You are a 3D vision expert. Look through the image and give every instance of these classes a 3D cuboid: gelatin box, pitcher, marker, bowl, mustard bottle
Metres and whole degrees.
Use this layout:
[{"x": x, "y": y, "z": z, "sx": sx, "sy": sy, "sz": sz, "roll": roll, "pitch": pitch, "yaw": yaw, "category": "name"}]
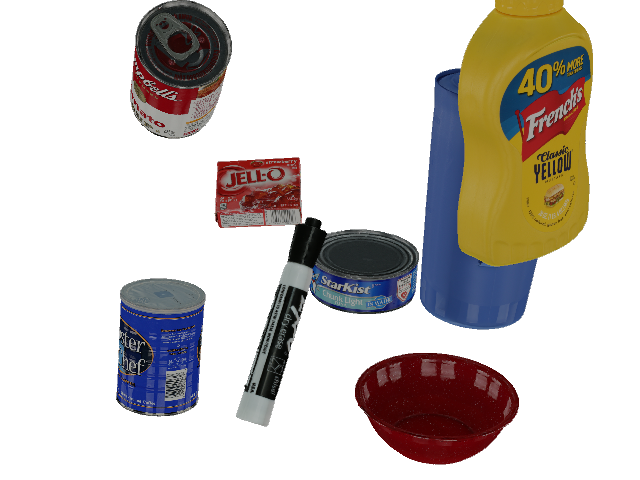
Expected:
[{"x": -0.065, "y": -0.051, "z": 1.116, "sx": 0.089, "sy": 0.073, "sz": 0.030, "roll": -2, "pitch": -40, "yaw": 0, "category": "gelatin box"}, {"x": 0.163, "y": -0.036, "z": 1.033, "sx": 0.145, "sy": 0.243, "sz": 0.148, "roll": 25, "pitch": 30, "yaw": 38, "category": "pitcher"}, {"x": -0.021, "y": 0.045, "z": 0.607, "sx": 0.020, "sy": 0.121, "sz": 0.020, "roll": 17, "pitch": -9, "yaw": 3, "category": "marker"}, {"x": 0.114, "y": 0.174, "z": 1.064, "sx": 0.162, "sy": 0.055, "sz": 0.162, "roll": 1, "pitch": 24, "yaw": 0, "category": "bowl"}, {"x": 0.129, "y": -0.085, "z": 0.669, "sx": 0.096, "sy": 0.192, "sz": 0.058, "roll": -21, "pitch": 31, "yaw": -28, "category": "mustard bottle"}]

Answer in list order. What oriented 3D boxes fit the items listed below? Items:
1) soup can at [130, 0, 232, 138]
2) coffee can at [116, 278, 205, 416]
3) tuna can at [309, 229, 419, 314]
[{"x": -0.106, "y": -0.125, "z": 0.794, "sx": 0.068, "sy": 0.068, "sz": 0.102, "roll": 0, "pitch": -16, "yaw": -13, "category": "soup can"}, {"x": -0.196, "y": 0.129, "z": 1.306, "sx": 0.103, "sy": 0.140, "sz": 0.103, "roll": 5, "pitch": 18, "yaw": -2, "category": "coffee can"}, {"x": 0.033, "y": 0.024, "z": 0.834, "sx": 0.086, "sy": 0.034, "sz": 0.086, "roll": 2, "pitch": 25, "yaw": -1, "category": "tuna can"}]
